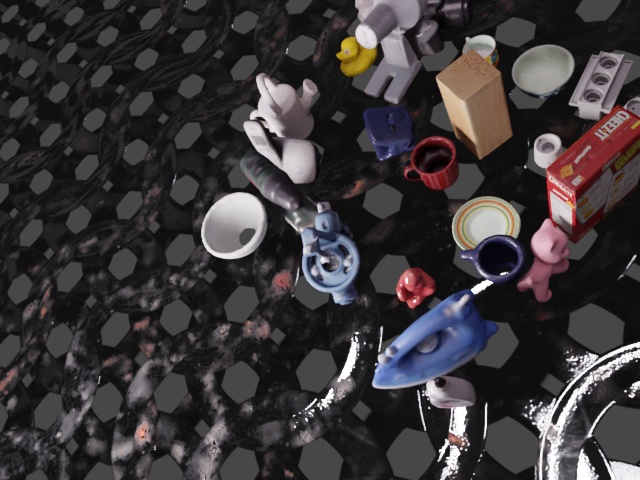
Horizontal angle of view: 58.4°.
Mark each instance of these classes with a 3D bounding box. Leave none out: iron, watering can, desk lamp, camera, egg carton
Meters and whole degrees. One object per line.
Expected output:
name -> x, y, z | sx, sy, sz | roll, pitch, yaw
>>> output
iron -> 0.185, 0.184, 1.035 | 0.258, 0.142, 0.118 | -35, 57, 5
watering can -> -0.090, -0.328, 1.369 | 0.173, 0.195, 0.100 | -39, 57, 3
desk lamp -> 0.163, -0.461, 1.306 | 0.117, 0.214, 0.203 | 23, 78, 31
camera -> 0.284, -0.528, 1.351 | 0.136, 0.101, 0.143 | 1, 67, 25
egg carton -> 0.165, -0.613, 1.464 | 0.150, 0.070, 0.107 | -19, 60, 15

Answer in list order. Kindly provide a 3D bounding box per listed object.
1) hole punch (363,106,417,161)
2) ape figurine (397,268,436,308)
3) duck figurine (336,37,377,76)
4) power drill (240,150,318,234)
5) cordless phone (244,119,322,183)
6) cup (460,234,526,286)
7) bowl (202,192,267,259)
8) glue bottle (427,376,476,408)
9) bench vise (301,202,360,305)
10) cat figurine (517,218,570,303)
hole punch -> 0.157, -0.251, 1.284 | 0.101, 0.091, 0.108 | -20, 60, 15
ape figurine -> 0.183, 0.084, 1.113 | 0.077, 0.092, 0.076 | -3, 65, 23
duck figurine -> 0.087, -0.468, 1.420 | 0.104, 0.086, 0.077 | -34, 57, 6
power drill -> -0.075, -0.098, 1.245 | 0.075, 0.209, 0.229 | -46, 57, -1
cordless phone -> -0.087, -0.210, 1.318 | 0.147, 0.186, 0.094 | 6, 69, 26
cup -> 0.324, 0.046, 1.065 | 0.117, 0.095, 0.092 | 6, 69, 26
bowl -> -0.188, -0.023, 1.341 | 0.167, 0.075, 0.167 | -10, 63, 20
glue bottle -> 0.214, 0.254, 0.970 | 0.078, 0.174, 0.037 | -14, 61, 18
bench vise -> 0.000, 0.010, 1.153 | 0.121, 0.220, 0.207 | -33, 58, 7
cat figurine -> 0.401, 0.033, 1.024 | 0.067, 0.118, 0.128 | 26, 79, 32
